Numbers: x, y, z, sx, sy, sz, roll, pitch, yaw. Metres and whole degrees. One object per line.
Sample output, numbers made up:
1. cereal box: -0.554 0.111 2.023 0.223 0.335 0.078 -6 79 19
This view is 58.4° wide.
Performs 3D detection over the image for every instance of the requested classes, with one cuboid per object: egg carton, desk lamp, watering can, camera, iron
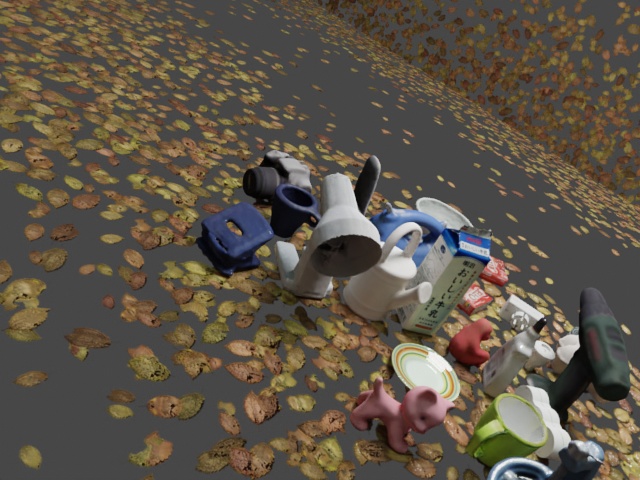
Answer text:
1. egg carton: 0.560 0.267 1.197 0.150 0.069 0.107 35 31 13
2. desk lamp: 0.009 0.004 1.005 0.118 0.213 0.203 12 33 -25
3. watering can: 0.132 0.053 1.050 0.172 0.194 0.101 36 31 13
4. camera: -0.100 -0.140 1.248 0.137 0.100 0.142 0 40 -39
5. iron: 0.206 -0.006 1.254 0.259 0.141 0.118 9 35 -30

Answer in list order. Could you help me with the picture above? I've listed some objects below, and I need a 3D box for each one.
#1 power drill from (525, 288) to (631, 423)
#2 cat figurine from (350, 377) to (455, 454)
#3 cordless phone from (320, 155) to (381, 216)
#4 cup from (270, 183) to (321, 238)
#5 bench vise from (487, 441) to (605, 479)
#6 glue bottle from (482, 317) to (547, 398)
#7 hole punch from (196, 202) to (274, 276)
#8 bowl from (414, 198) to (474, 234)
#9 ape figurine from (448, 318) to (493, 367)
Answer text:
1. power drill: 0.475 0.224 1.055 0.076 0.208 0.229 22 30 -10
2. cat figurine: 0.125 0.242 0.832 0.128 0.117 0.067 28 30 0
3. cordless phone: 0.082 -0.122 1.285 0.094 0.185 0.147 11 34 -27
4. cup: -0.052 -0.044 1.147 0.117 0.095 0.092 39 32 19
5. bench vise: 0.307 0.322 0.756 0.208 0.219 0.121 -6 44 -44
6. glue bottle: 0.350 0.202 1.021 0.037 0.173 0.078 28 30 1
7. hole punch: -0.150 -0.006 1.012 0.101 0.091 0.108 -11 48 -48
8. bowl: 0.297 -0.029 1.429 0.168 0.074 0.167 21 31 -13
9. ape figurine: 0.291 0.187 1.077 0.076 0.092 0.077 20 31 -13
